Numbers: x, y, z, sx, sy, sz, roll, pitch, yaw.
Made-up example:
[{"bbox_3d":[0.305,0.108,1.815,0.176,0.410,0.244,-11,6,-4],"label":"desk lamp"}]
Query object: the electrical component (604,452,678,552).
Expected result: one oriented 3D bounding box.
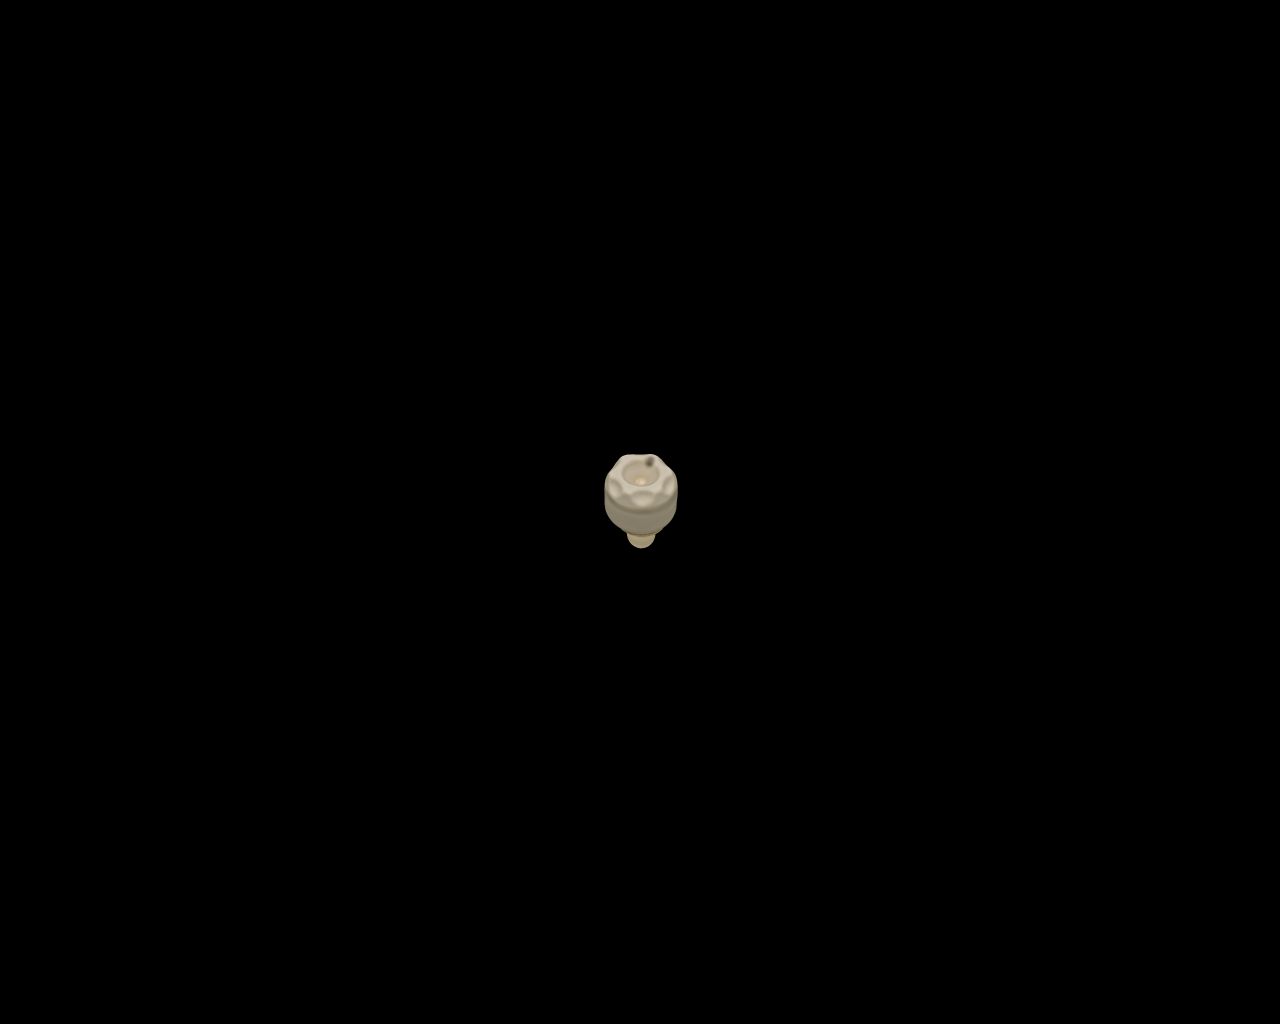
[{"bbox_3d":[0.001,-0.003,0.650,0.043,0.043,0.062,0,-44,0],"label":"electrical component"}]
